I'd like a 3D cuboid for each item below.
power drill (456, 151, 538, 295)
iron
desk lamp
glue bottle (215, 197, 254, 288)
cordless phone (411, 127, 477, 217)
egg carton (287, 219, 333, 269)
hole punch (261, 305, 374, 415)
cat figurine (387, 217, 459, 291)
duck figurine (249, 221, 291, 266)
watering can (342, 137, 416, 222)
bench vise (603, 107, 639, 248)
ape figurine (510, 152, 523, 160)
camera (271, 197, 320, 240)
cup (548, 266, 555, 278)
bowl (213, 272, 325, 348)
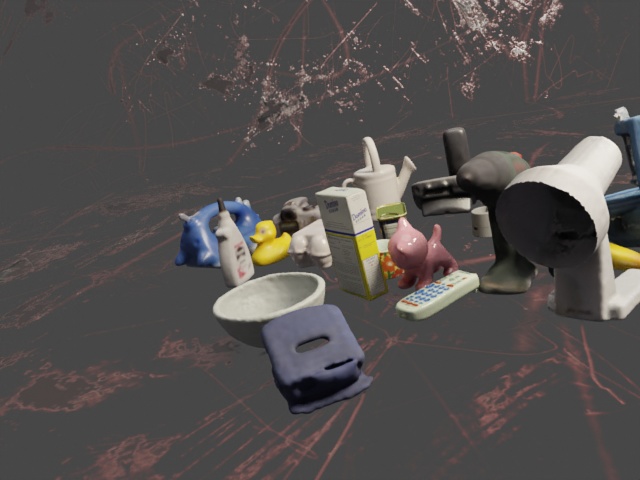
[{"bbox_3d":[0.262,-0.032,0.835,0.075,0.208,0.230,-2,19,32],"label":"power drill"},{"bbox_3d":[-0.210,-0.027,1.289,0.118,0.141,0.259,1,21,38],"label":"iron"},{"bbox_3d":[0.319,-0.009,0.706,0.204,0.214,0.117,-25,20,-37],"label":"desk lamp"},{"bbox_3d":[-0.174,0.001,1.109,0.037,0.173,0.078,-6,17,21],"label":"glue bottle"},{"bbox_3d":[0.274,-0.153,1.282,0.147,0.185,0.094,-9,17,13],"label":"cordless phone"},{"bbox_3d":[0.011,0.004,1.151,0.107,0.069,0.151,-1,20,35],"label":"egg carton"},{"bbox_3d":[-0.005,0.136,0.674,0.109,0.091,0.101,-17,17,-15],"label":"hole punch"},{"bbox_3d":[0.156,0.017,0.911,0.128,0.118,0.067,-24,20,-36],"label":"cat figurine"},{"bbox_3d":[-0.107,0.000,1.223,0.105,0.086,0.077,-25,20,-38],"label":"duck figurine"},{"bbox_3d":[0.138,-0.151,1.358,0.173,0.194,0.100,-19,17,-22],"label":"watering can"},{"bbox_3d":[0.483,-0.080,0.815,0.122,0.220,0.206,-20,18,-24],"label":"bench vise"},{"bbox_3d":[0.459,-0.161,1.342,0.076,0.092,0.077,-13,16,-3],"label":"ape figurine"},{"bbox_3d":[-0.023,-0.053,1.313,0.142,0.101,0.137,-5,18,25],"label":"camera"},{"bbox_3d":[0.353,0.006,0.846,0.092,0.095,0.117,-17,17,-15],"label":"cup"},{"bbox_3d":[-0.067,0.110,0.836,0.167,0.075,0.167,-11,16,4],"label":"bowl"}]
